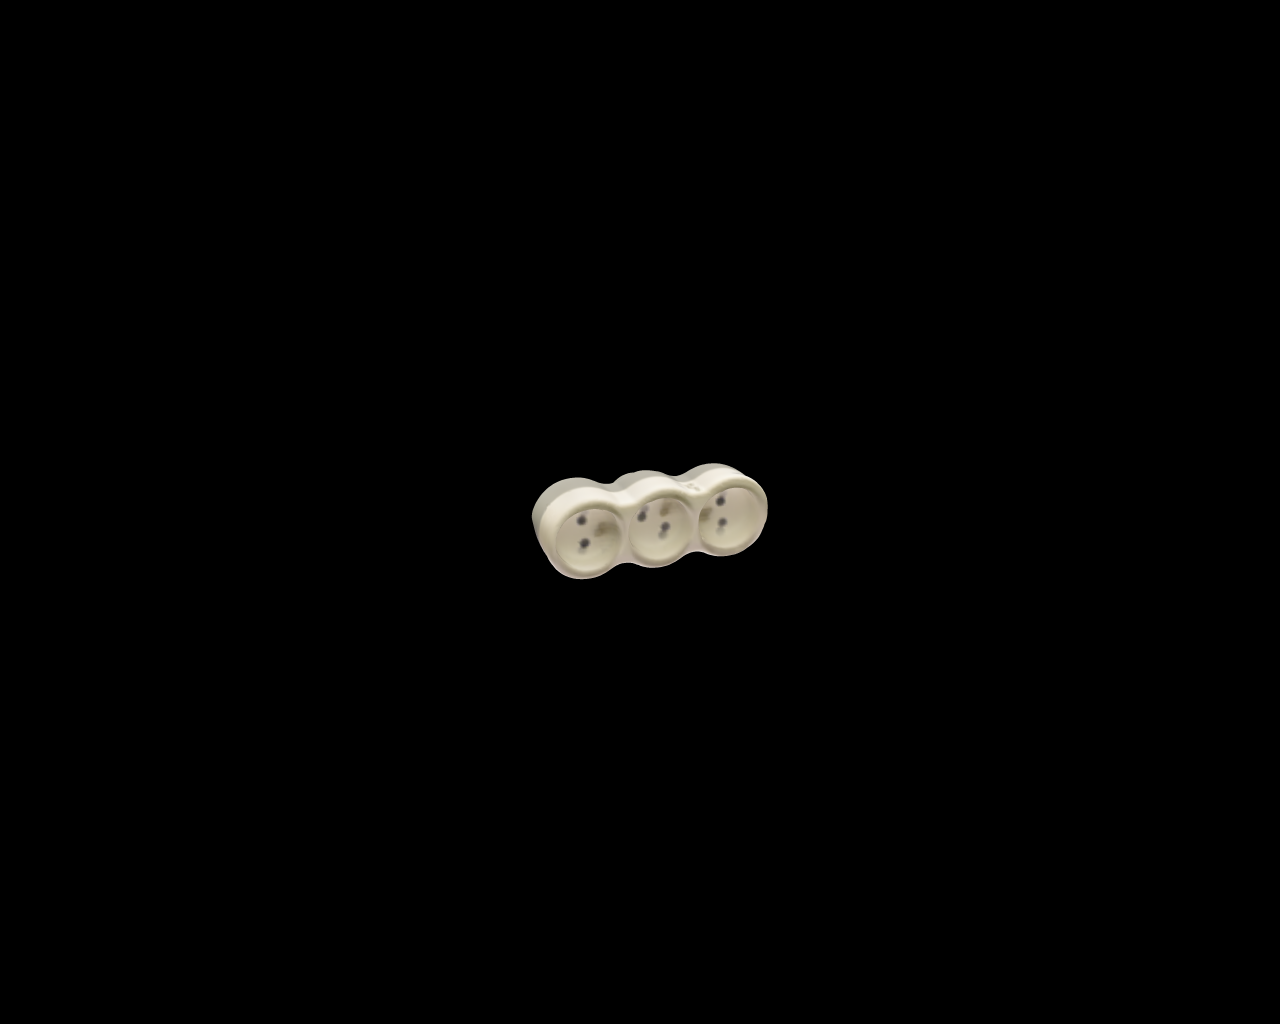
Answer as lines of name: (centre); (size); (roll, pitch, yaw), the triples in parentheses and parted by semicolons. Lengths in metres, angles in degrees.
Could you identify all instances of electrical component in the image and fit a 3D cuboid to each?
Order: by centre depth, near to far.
electrical component: (0.001, -0.003, 0.650); (0.138, 0.052, 0.074); (-8, 24, -18)
